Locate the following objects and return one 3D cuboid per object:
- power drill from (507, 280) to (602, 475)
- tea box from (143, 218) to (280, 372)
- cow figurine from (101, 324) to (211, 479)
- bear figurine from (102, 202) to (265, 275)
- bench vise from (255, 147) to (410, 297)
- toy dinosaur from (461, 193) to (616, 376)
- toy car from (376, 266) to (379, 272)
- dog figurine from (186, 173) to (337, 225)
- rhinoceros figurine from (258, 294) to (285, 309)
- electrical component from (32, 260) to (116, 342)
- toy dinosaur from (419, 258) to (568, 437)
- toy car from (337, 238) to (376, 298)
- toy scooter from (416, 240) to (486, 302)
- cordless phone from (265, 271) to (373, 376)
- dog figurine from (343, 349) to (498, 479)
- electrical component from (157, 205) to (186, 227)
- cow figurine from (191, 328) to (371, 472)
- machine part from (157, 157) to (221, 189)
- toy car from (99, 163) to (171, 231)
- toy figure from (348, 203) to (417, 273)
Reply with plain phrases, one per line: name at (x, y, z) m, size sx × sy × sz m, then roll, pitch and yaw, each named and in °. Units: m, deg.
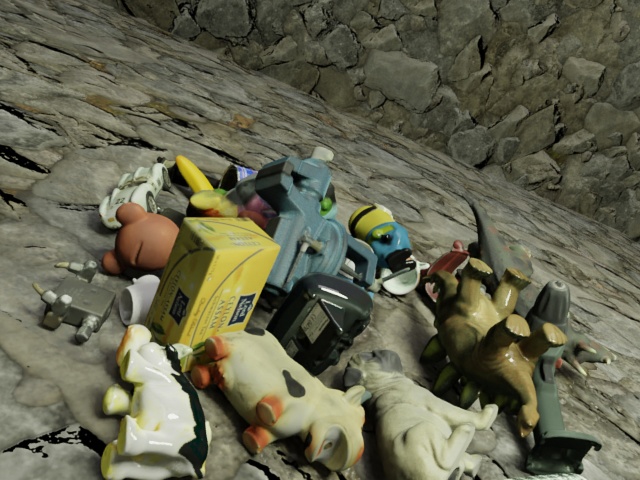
power drill at (0.312, 0.198, 0.740) m, size 0.086 × 0.231 × 0.207 m, roll 2°, pitch 40°, yaw -1°
tea box at (-0.126, 0.062, 0.604) m, size 0.068 × 0.169 × 0.098 m, roll 39°, pitch 27°, yaw 32°
cow figurine at (-0.152, 0.149, 0.517) m, size 0.098 × 0.068 × 0.167 m, roll 20°, pitch 25°, yaw -28°
bear figurine at (-0.183, 0.009, 0.739) m, size 0.196 × 0.120 × 0.132 m, roll 16°, pitch 20°, yaw -11°
bench vise at (0.006, -0.004, 0.749) m, size 0.240 × 0.129 × 0.223 m, roll 33°, pitch 53°, yaw -33°
toy dinosaur at (0.367, 0.089, 1.008) m, size 0.405 × 0.131 × 0.192 m, roll 53°, pitch 14°, yaw 5°
toy car at (0.043, 0.011, 1.058) m, size 0.202 × 0.053 × 0.089 m, roll 14°, pitch 22°, yaw -25°
dog figurine at (-0.102, -0.048, 0.854) m, size 0.192 × 0.108 × 0.219 m, roll 15°, pitch 25°, yaw 37°
rhinoceros figurine at (-0.052, 0.044, 0.849) m, size 0.112 × 0.073 × 0.190 m, roll 23°, pitch 22°, yaw -11°
electrical component at (-0.274, 0.064, 0.604) m, size 0.078 × 0.045 × 0.102 m, roll 22°, pitch 22°, yaw -5°
toy dinosaur at (0.222, 0.128, 0.793) m, size 0.105 × 0.198 × 0.472 m, roll 22°, pitch 22°, yaw -7°
toy car at (0.046, 0.049, 0.910) m, size 0.109 × 0.102 × 0.162 m, roll 18°, pitch 21°, yaw -16°
toy scooter at (0.257, 0.080, 1.021) m, size 0.075 × 0.135 × 0.184 m, roll 11°, pitch 27°, yaw -34°
cordless phone at (0.028, 0.105, 0.703) m, size 0.184 × 0.146 × 0.089 m, roll -6°, pitch 47°, yaw -50°
dog figurine at (0.080, 0.211, 0.618) m, size 0.191 × 0.121 × 0.172 m, roll 23°, pitch 14°, yaw 32°
electrical component at (-0.242, -0.030, 0.876) m, size 0.094 × 0.021 × 0.063 m, roll 24°, pitch 21°, yaw -1°
cow figurine at (-0.032, 0.171, 0.585) m, size 0.195 × 0.085 × 0.127 m, roll 37°, pitch 31°, yaw 28°
machine part at (-0.257, -0.128, 1.062) m, size 0.139 × 0.039 × 0.084 m, roll 17°, pitch 15°, yaw -16°
toy car at (-0.286, -0.073, 0.840) m, size 0.074 × 0.056 × 0.202 m, roll -18°, pitch 26°, yaw 4°
toy figure at (0.111, -0.005, 0.987) m, size 0.089 × 0.082 × 0.180 m, roll -6°, pitch 34°, yaw -12°
